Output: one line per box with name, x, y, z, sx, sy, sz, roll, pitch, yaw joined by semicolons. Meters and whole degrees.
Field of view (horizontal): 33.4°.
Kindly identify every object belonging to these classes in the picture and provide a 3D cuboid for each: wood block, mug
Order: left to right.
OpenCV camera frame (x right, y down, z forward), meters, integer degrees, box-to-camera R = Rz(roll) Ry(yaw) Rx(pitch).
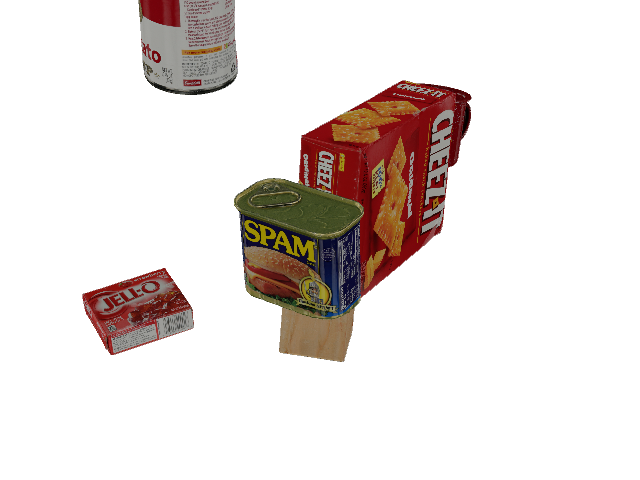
wood block;0.002;0.041;1.391;0.090;0.206;0.090;8;23;6
mug;0.132;-0.134;1.244;0.117;0.081;0.093;-14;28;-42

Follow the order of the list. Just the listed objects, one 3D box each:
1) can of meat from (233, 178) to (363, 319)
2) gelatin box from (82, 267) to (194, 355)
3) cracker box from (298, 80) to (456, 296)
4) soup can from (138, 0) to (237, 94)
can of meat;-0.016;0.008;0.844;0.102;0.084;0.057;18;37;30
gelatin box;-0.178;0.068;1.039;0.089;0.030;0.073;-17;38;-22
cracker box;0.057;-0.050;1.050;0.072;0.164;0.213;17;29;26
soup can;-0.089;-0.159;0.720;0.068;0.102;0.068;2;36;-2
